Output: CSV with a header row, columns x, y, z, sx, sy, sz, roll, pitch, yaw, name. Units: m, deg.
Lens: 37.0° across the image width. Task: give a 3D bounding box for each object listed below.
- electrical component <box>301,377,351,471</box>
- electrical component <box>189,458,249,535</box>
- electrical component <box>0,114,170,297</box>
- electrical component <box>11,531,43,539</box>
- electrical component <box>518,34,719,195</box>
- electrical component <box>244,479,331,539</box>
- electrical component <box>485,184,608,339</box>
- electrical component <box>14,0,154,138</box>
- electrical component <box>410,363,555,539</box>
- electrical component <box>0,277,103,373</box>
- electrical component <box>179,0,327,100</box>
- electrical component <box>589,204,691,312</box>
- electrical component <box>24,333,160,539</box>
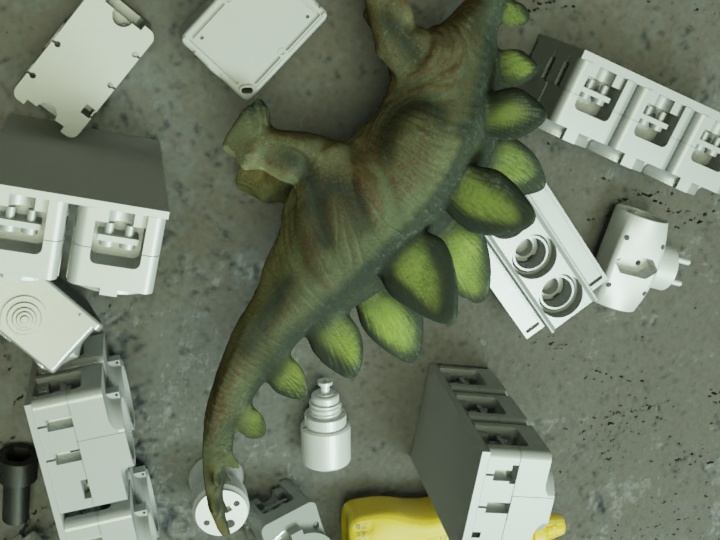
x,y,z,sx,sy,sz,roll,pitch,yaw,name
-0.028,0.124,0.862,0.040,0.040,0.078,-4,110,-11,electrical component
-0.112,0.178,0.854,0.045,0.055,0.045,-4,110,-11,electrical component
-0.183,-0.043,0.689,0.105,0.186,0.060,9,107,-15,electrical component
-0.268,0.252,0.846,0.078,0.058,0.057,-37,110,2,electrical component
0.198,-0.112,0.800,0.150,0.089,0.061,20,104,-18,electrical component
-0.056,0.227,0.877,0.050,0.056,0.089,-24,114,-23,electrical component
0.125,-0.019,0.831,0.079,0.063,0.121,-37,113,2,electrical component
-0.185,-0.142,0.724,0.050,0.055,0.089,38,98,-21,electrical component
0.094,0.145,0.836,0.062,0.150,0.089,6,108,-13,electrical component
-0.234,0.020,0.750,0.100,0.100,0.048,44,83,-22,electrical component
-0.070,-0.174,0.735,0.096,0.061,0.062,-46,112,6,electrical component
0.230,-0.006,0.869,0.079,0.043,0.077,13,106,-16,electrical component
-0.193,0.153,0.801,0.060,0.105,0.186,-11,111,-8,electrical component
